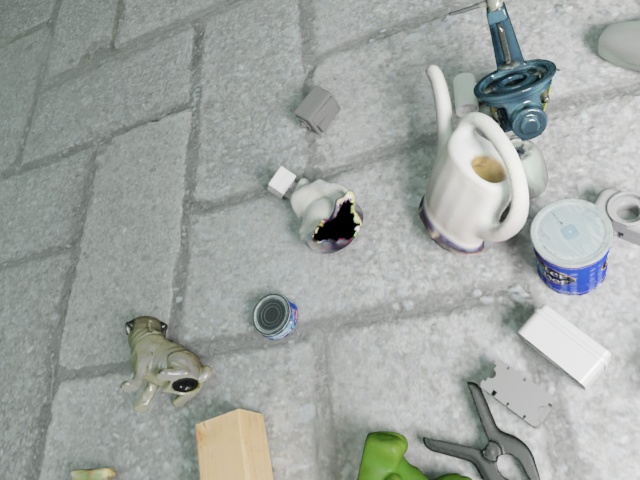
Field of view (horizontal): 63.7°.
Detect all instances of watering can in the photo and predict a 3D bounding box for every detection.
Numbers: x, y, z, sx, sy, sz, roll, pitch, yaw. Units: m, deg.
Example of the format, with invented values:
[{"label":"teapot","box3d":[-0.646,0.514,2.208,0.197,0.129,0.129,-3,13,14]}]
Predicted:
[{"label":"watering can","box3d":[0.232,-0.123,0.864,0.104,0.356,0.219,-3,-42,-18]}]

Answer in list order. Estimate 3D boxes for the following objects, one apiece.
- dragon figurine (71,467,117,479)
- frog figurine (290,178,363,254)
[{"label":"dragon figurine","box3d":[-0.317,0.537,0.865,0.413,0.246,0.120,24,-19,32]},{"label":"frog figurine","box3d":[0.003,-0.050,1.002,0.122,0.137,0.161,23,3,-35]}]
